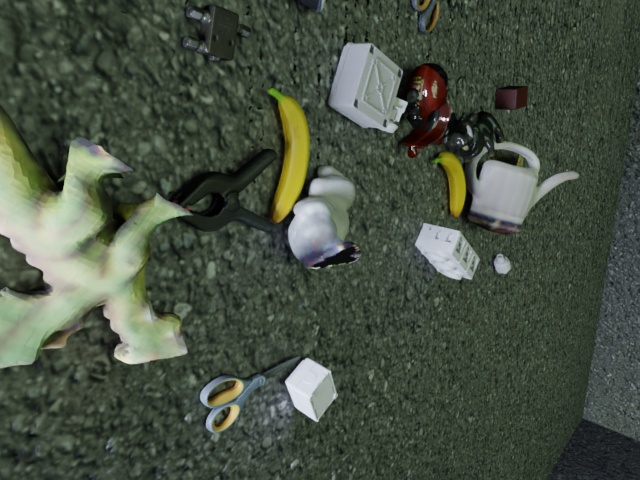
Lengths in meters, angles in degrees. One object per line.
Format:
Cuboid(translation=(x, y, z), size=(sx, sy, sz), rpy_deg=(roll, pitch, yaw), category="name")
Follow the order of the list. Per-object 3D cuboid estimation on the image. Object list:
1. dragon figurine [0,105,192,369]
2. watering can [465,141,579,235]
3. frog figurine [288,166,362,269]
Cuboid(translation=(-0.266, 0.022, 0.496), size=(0.123, 0.244, 0.404), rpy_deg=(24, -11, 43), category="dragon figurine")
Cuboid(translation=(0.497, -0.119, 1.288), size=(0.347, 0.223, 0.105), rpy_deg=(12, 9, -22), category="watering can")
Cuboid(translation=(0.002, -0.041, 0.806), size=(0.122, 0.162, 0.136), rpy_deg=(-23, -19, 21), category="frog figurine")
